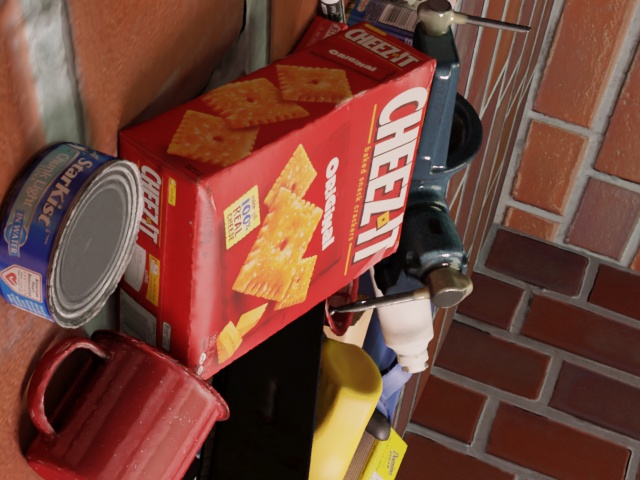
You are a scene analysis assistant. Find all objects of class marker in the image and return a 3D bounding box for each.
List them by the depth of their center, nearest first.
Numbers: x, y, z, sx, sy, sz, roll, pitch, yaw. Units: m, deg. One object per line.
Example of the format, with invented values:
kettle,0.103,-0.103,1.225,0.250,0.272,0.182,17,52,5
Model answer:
marker,0.012,-0.174,0.860,0.121,0.020,0.020,75,37,-70

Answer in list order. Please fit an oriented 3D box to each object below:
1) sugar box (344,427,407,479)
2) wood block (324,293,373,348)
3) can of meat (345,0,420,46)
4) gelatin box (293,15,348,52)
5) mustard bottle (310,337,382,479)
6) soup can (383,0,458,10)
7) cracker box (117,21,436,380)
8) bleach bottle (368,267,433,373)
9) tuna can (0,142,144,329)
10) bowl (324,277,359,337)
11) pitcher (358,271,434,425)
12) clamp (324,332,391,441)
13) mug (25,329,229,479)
sugar box,0.001,0.248,1.143,0.048,0.177,0.093,49,50,-26
wood block,-0.025,0.146,1.034,0.090,0.091,0.206,-40,148,-67
can of meat,0.062,-0.162,0.945,0.102,0.084,0.057,90,23,-57
gelatin box,-0.006,-0.119,0.842,0.089,0.030,0.073,95,19,-51
mustard bottle,-0.008,0.185,0.898,0.096,0.058,0.192,-113,-139,-66
soup can,0.089,-0.221,1.009,0.068,0.068,0.102,95,20,-50
cracker box,-0.025,-0.024,0.667,0.213,0.072,0.164,-31,144,-39
bleach bottle,0.071,0.012,1.042,0.102,0.068,0.251,-77,156,-76
tuna can,-0.120,-0.003,0.513,0.086,0.034,0.086,20,90,-78
bowl,-0.006,0.001,0.909,0.162,0.055,0.162,0,90,-76
pitcher,0.059,0.094,1.212,0.145,0.149,0.242,86,23,-49
clamp,-0.009,0.123,0.953,0.039,0.120,0.171,-57,132,-75
mug,-0.117,0.102,0.596,0.117,0.093,0.081,52,57,-39
